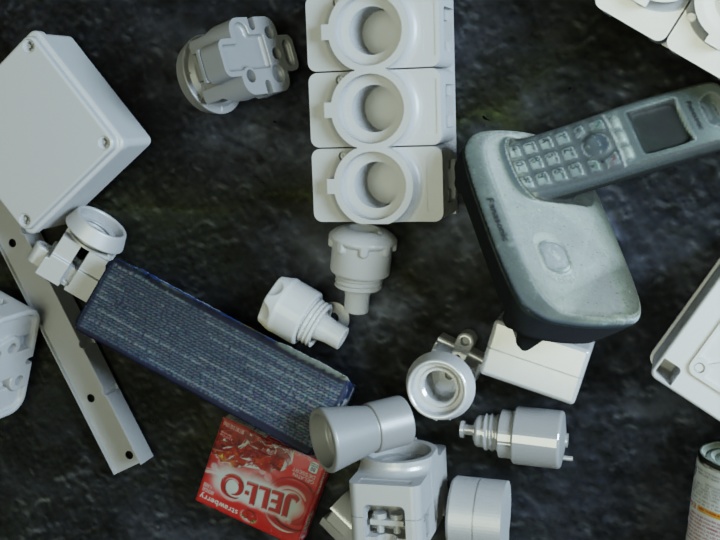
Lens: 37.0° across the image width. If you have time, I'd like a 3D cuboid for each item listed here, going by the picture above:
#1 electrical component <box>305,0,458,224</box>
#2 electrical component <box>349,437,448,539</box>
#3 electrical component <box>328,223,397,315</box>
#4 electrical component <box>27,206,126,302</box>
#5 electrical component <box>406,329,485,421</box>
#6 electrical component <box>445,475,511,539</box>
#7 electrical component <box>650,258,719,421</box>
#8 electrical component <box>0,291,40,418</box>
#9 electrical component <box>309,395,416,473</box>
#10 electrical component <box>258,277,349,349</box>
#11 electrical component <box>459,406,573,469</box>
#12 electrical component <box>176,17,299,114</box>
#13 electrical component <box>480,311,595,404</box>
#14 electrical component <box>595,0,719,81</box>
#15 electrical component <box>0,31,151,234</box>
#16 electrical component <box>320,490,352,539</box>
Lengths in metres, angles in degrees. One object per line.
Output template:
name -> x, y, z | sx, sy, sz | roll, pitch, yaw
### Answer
electrical component -> 0.015, -0.109, 0.726 | 0.089, 0.062, 0.150 | 1, 99, 17
electrical component -> 0.028, 0.153, 0.750 | 0.050, 0.089, 0.055 | 0, 99, 17
electrical component -> 0.000, 0.000, 0.758 | 0.048, 0.048, 0.062 | 11, 109, 15
electrical component -> -0.209, -0.015, 0.815 | 0.066, 0.048, 0.055 | 32, 106, -14
electrical component -> 0.059, 0.076, 0.746 | 0.048, 0.055, 0.066 | 26, 105, 11
electrical component -> 0.101, 0.216, 0.758 | 0.074, 0.052, 0.138 | 3, 100, 16
electrical component -> 0.259, 0.048, 0.681 | 0.109, 0.056, 0.108 | 34, 107, 9
electrical component -> -0.298, 0.065, 0.847 | 0.059, 0.054, 0.095 | 25, 111, 22
electrical component -> 0.004, 0.107, 0.725 | 0.065, 0.044, 0.044 | -11, 98, -25
electrical component -> -0.039, 0.035, 0.775 | 0.062, 0.043, 0.043 | 29, 106, 10
electrical component -> 0.109, 0.114, 0.746 | 0.078, 0.040, 0.040 | 4, 100, 16
electrical component -> -0.090, -0.141, 0.749 | 0.057, 0.078, 0.058 | -13, 95, 37
electrical component -> 0.126, 0.040, 0.724 | 0.066, 0.047, 0.076 | 18, 104, 13
electrical component -> 0.231, -0.162, 0.652 | 0.150, 0.062, 0.089 | 33, 107, 9
electrical component -> -0.233, -0.102, 0.804 | 0.109, 0.056, 0.108 | -39, 87, 19
electrical component -> -0.002, 0.190, 0.793 | 0.046, 0.040, 0.040 | 41, 108, 13
